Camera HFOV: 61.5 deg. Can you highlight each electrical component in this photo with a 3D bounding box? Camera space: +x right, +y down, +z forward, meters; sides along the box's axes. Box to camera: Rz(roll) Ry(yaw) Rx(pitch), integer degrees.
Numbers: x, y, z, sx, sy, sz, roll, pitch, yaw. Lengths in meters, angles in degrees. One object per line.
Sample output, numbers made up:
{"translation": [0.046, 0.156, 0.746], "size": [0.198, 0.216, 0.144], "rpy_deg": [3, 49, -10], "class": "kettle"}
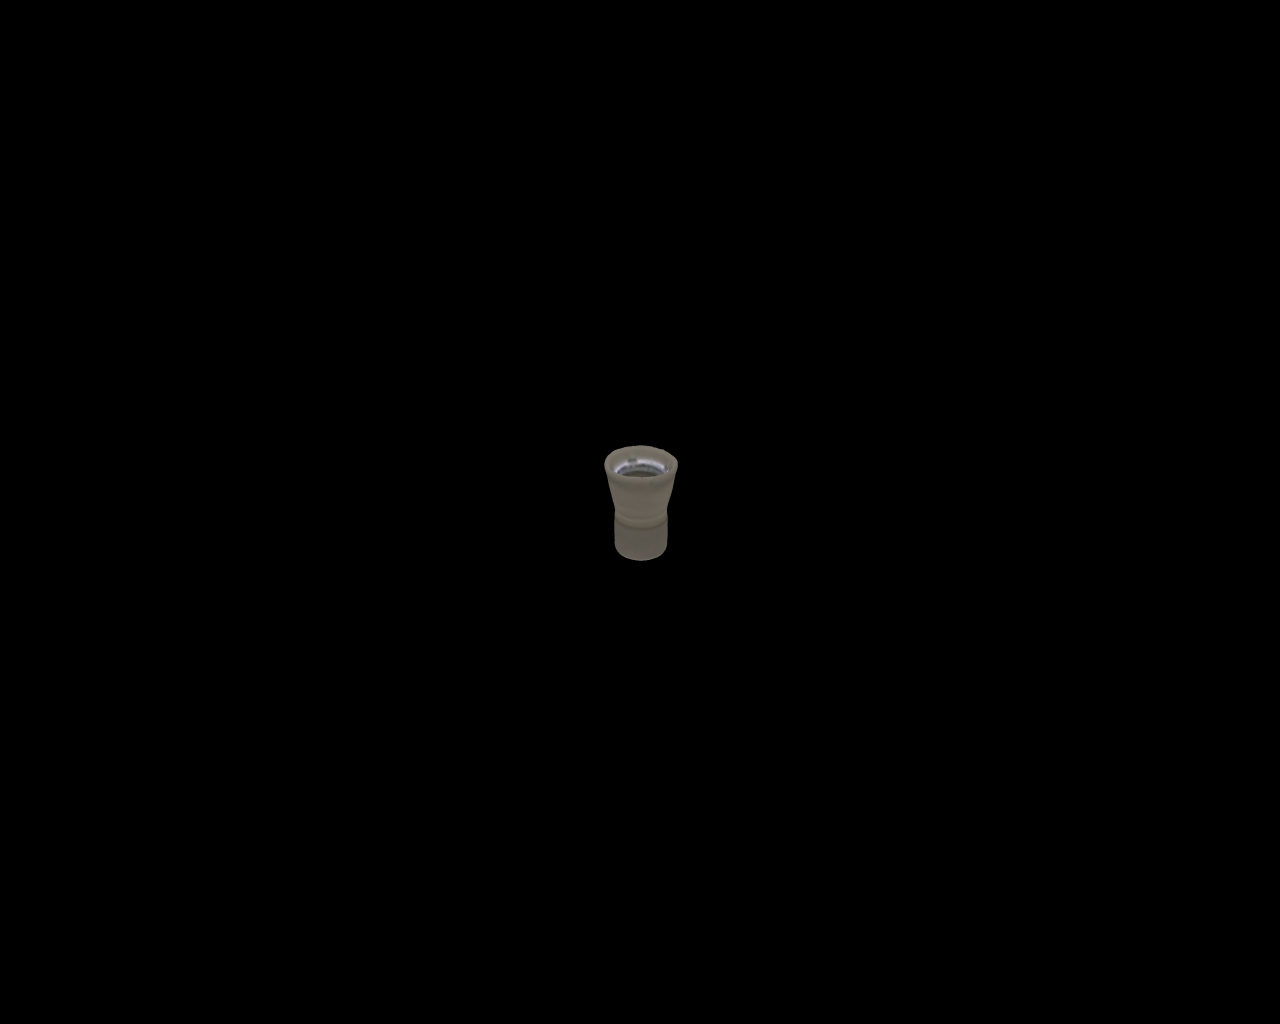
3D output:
{"translation": [0.001, -0.003, 0.650], "size": [0.044, 0.065, 0.044], "rpy_deg": [0, 31, 0], "class": "electrical component"}
